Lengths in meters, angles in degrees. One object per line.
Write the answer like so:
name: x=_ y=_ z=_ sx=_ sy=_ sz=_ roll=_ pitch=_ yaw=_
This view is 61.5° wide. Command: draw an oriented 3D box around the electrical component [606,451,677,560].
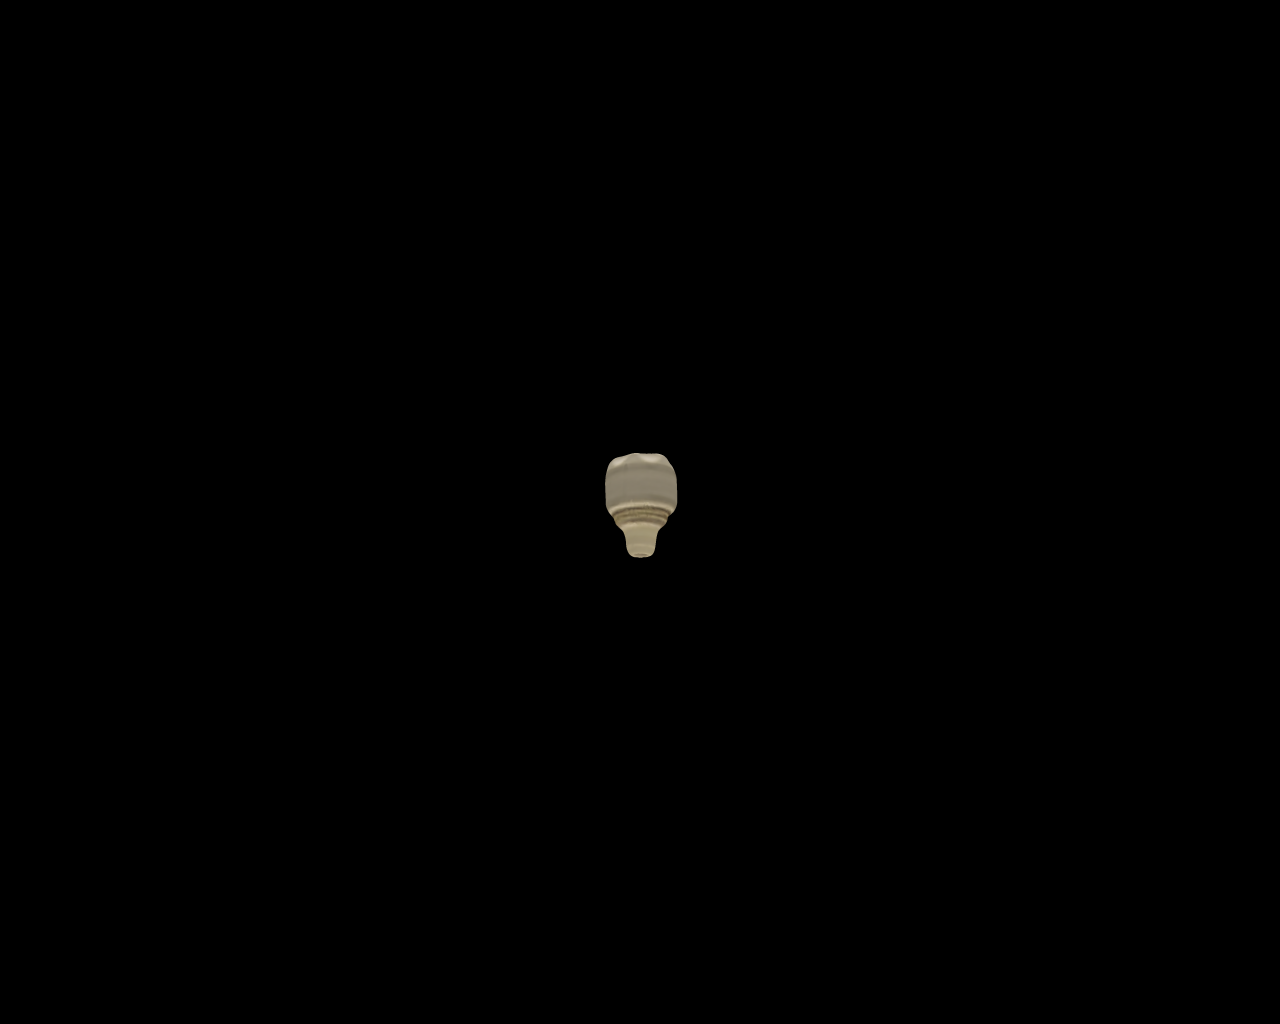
electrical component: x=0.001 y=-0.003 z=0.650 sx=0.043 sy=0.062 sz=0.043 roll=0 pitch=-16 yaw=0
